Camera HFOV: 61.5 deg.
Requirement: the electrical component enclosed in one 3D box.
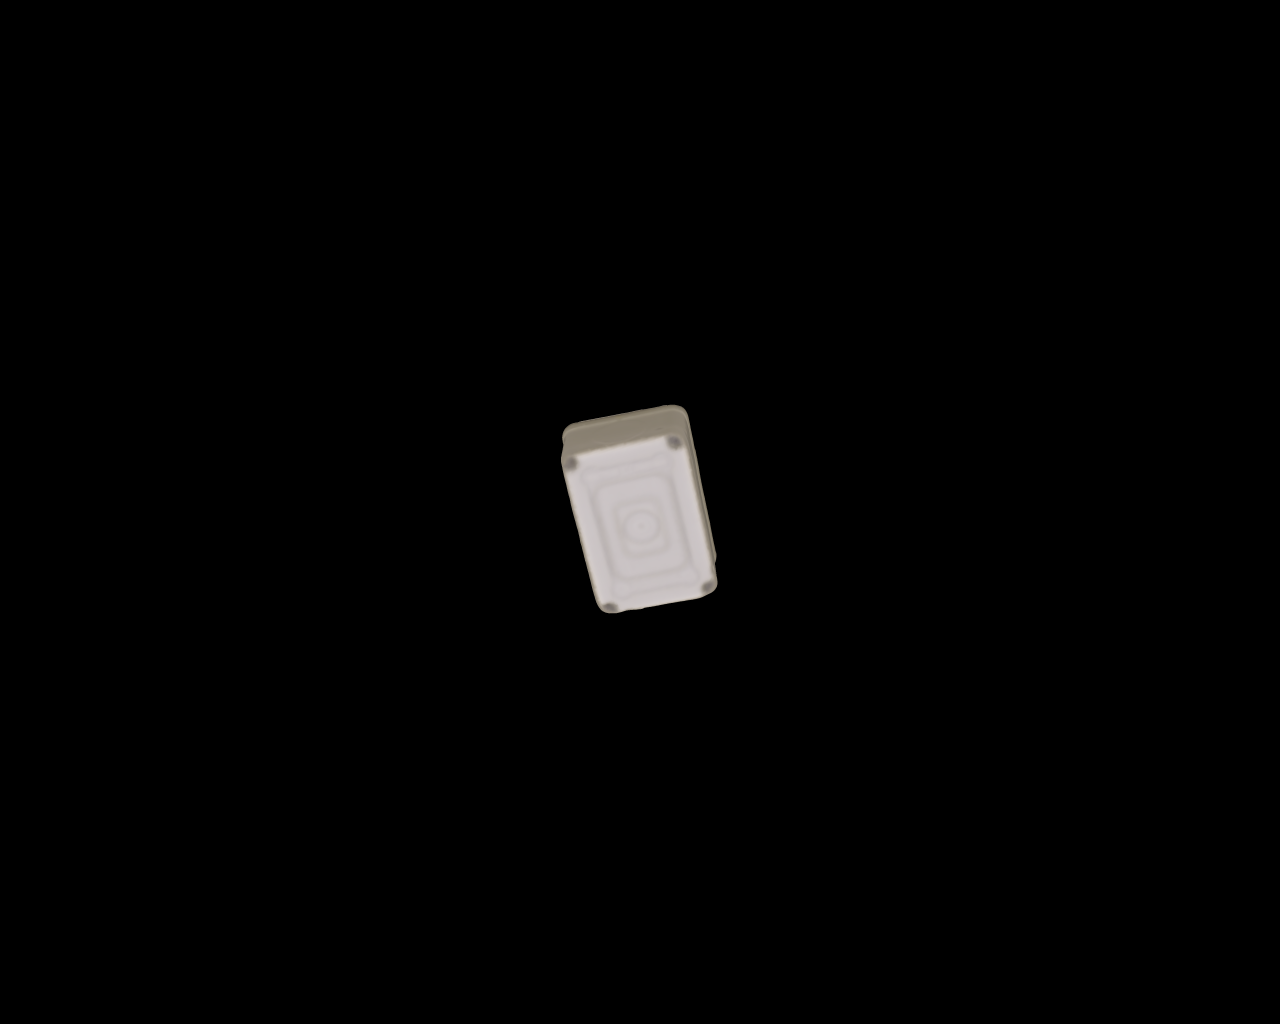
[{"bbox_3d":[0.001,-0.003,0.650,0.078,0.113,0.057,-11,24,5],"label":"electrical component"}]
